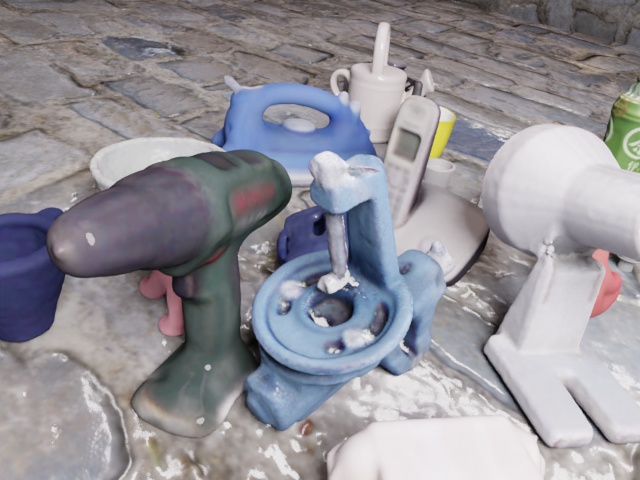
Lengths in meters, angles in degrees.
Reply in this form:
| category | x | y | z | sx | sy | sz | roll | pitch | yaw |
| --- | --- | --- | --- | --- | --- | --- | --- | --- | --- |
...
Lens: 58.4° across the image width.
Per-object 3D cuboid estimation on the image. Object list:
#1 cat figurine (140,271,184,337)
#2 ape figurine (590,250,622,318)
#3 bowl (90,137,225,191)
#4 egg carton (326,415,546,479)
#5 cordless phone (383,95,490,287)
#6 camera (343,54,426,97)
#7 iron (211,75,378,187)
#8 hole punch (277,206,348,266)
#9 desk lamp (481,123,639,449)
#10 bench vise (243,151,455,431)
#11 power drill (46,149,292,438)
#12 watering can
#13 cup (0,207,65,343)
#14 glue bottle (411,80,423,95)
| category | x | y | z | sx | sy | sz | roll | pitch | yaw |
| --- | --- | --- | --- | --- | --- | --- | --- | --- | --- |
| cat figurine | -0.136 | 0.008 | 0.538 | 0.067 | 0.118 | 0.127 | -14 | 36 | -32 |
| ape figurine | 0.283 | 0.032 | 0.611 | 0.077 | 0.092 | 0.076 | 25 | 35 | 28 |
| bowl | -0.185 | -0.062 | 0.689 | 0.167 | 0.075 | 0.167 | 5 | 30 | -3 |
| egg carton | 0.081 | 0.167 | 0.360 | 0.150 | 0.069 | 0.107 | 0 | 31 | -12 |
| cordless phone | 0.121 | -0.054 | 0.631 | 0.147 | 0.185 | 0.094 | 29 | 37 | 33 |
| camera | 0.138 | -0.313 | 1.159 | 0.143 | 0.101 | 0.136 | -13 | 36 | -30 |
| iron | -0.024 | -0.161 | 0.826 | 0.259 | 0.141 | 0.118 | -2 | 31 | -14 |
| hole punch | 0.006 | 0.002 | 0.604 | 0.101 | 0.091 | 0.108 | 3 | 30 | -6 |
| desk lamp | 0.219 | 0.025 | 0.488 | 0.118 | 0.213 | 0.203 | -1 | 31 | -13 |
| bench vise | 0.029 | 0.021 | 0.449 | 0.121 | 0.220 | 0.208 | 21 | 33 | 23 |
| power drill | -0.091 | 0.034 | 0.412 | 0.075 | 0.208 | 0.230 | 16 | 31 | 15 |
| watering can | 0.108 | -0.277 | 0.999 | 0.173 | 0.194 | 0.100 | 1 | 31 | -11 |
| cup | -0.256 | 0.031 | 0.496 | 0.091 | 0.095 | 0.118 | 10 | 30 | 5 |
| glue bottle | 0.115 | -0.125 | 0.762 | 0.037 | 0.173 | 0.078 | 12 | 31 | 9 |
